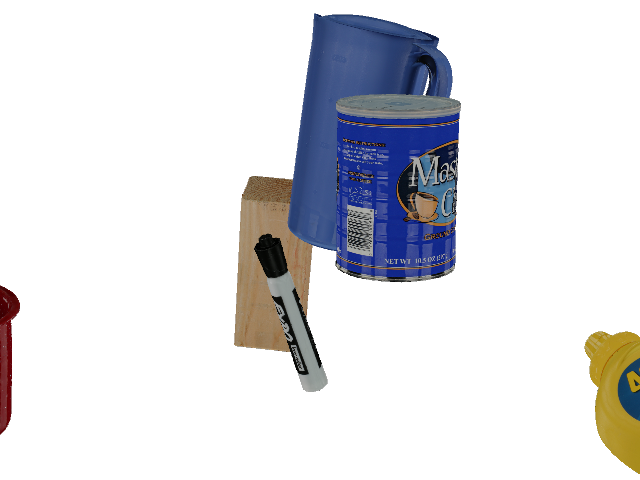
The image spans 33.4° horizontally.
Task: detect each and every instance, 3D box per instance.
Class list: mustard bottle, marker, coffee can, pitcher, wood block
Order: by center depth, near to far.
[{"bbox_3d":[0.215,0.106,0.608,0.096,0.058,0.192,-17,31,-17],"label":"mustard bottle"},{"bbox_3d":[-0.020,0.050,0.736,0.020,0.121,0.020,-15,23,6],"label":"marker"},{"bbox_3d":[0.064,-0.047,0.892,0.103,0.140,0.103,0,15,0],"label":"coffee can"},{"bbox_3d":[0.045,-0.112,1.131,0.145,0.243,0.149,10,17,-4],"label":"pitcher"},{"bbox_3d":[-0.059,0.030,1.387,0.090,0.206,0.090,6,23,2],"label":"wood block"}]

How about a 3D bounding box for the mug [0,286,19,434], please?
[{"bbox_3d":[-0.237,0.079,0.634,0.093,0.081,0.117,19,24,36],"label":"mug"}]
